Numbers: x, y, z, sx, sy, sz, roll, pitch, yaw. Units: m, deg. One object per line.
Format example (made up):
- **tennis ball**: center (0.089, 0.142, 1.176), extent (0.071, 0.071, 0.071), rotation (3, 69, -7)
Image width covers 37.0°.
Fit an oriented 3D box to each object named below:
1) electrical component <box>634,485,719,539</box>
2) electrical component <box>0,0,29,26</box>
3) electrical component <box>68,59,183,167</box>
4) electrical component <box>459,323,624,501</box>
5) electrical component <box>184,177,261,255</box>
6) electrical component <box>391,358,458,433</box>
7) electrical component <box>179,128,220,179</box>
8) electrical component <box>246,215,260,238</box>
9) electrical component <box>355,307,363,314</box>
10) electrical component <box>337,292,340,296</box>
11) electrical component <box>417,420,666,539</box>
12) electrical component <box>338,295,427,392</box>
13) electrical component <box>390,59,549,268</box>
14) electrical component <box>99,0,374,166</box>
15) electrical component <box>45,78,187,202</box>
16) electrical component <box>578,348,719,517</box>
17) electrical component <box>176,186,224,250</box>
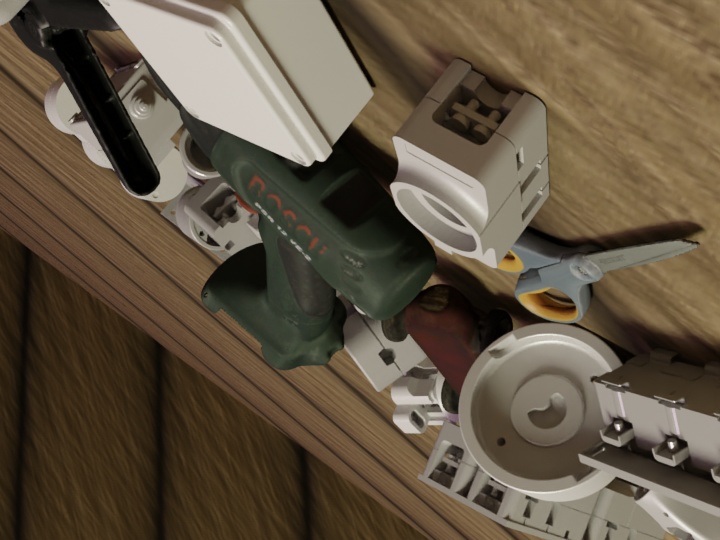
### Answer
- **electrical component**: center (0.238, 0.173, 0.778), extent (0.077, 0.043, 0.079), rotation (36, 167, 6)
- **electrical component**: center (-0.192, -0.179, 0.587), extent (0.054, 0.095, 0.059), rotation (45, 164, -28)
- **electrical component**: center (-0.168, -0.114, 0.809), extent (0.061, 0.061, 0.096), rotation (43, 165, -23)
- **electrical component**: center (0.123, 0.094, 0.681), extent (0.108, 0.108, 0.060), rotation (29, 170, 30)
- **electrical component**: center (-0.096, -0.037, 0.889), extent (0.056, 0.050, 0.089), rotation (39, 174, 40)
- **electrical component**: center (0.068, 0.099, 0.907), extent (0.057, 0.078, 0.058), rotation (-8, 137, 42)
- **electrical component**: center (-0.116, -0.088, 0.811), extent (0.044, 0.044, 0.065), rotation (40, 171, -9)
- **electrical component**: center (-0.051, -0.026, 0.845), extent (0.055, 0.048, 0.066), rotation (35, 168, 42)
- **electrical component**: center (0.000, 0.000, 0.801), extent (0.045, 0.045, 0.055), rotation (19, 157, 52)
- **electrical component**: center (-0.048, 0.020, 0.948), extent (0.076, 0.047, 0.083), rotation (45, 151, -28)
- **electrical component**: center (0.155, 0.180, 0.872), extent (0.186, 0.060, 0.105), rotation (25, 175, -35)
- **electrical component**: center (0.014, 0.046, 0.853), extent (0.053, 0.059, 0.095), rotation (55, 178, -24)
- **electrical component**: center (0.052, -0.044, 0.503), extent (0.050, 0.055, 0.089), rotation (32, 165, 22)
- **electrical component**: center (-0.063, -0.117, 0.549), extent (0.109, 0.056, 0.108), rotation (27, 163, 38)
- **electrical component**: center (-0.204, -0.112, 0.927), extent (0.138, 0.052, 0.074), rotation (45, 165, -28)
- **electrical component**: center (0.183, 0.087, 0.571), extent (0.121, 0.079, 0.063), rotation (13, 123, 60)
- **electrical component**: center (-0.134, -0.048, 0.961), extent (0.055, 0.055, 0.047), rotation (45, 168, -28)
